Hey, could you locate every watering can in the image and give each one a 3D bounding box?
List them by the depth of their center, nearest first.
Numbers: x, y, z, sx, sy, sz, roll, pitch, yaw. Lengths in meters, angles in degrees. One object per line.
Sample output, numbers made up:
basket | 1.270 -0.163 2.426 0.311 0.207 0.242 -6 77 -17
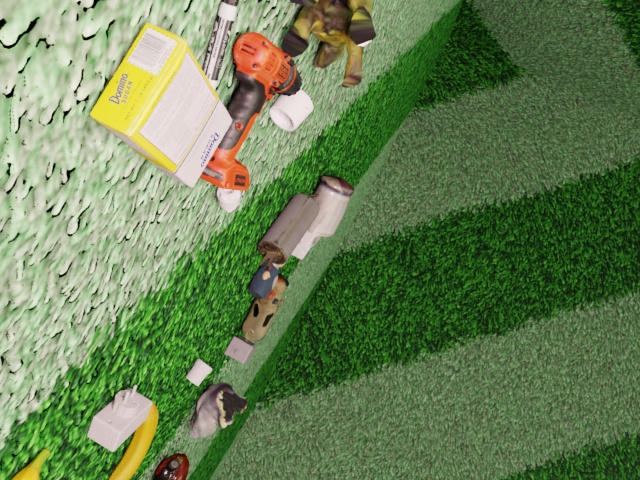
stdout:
watering can | 0.004 -0.072 1.440 0.222 0.104 0.350 -66 172 12

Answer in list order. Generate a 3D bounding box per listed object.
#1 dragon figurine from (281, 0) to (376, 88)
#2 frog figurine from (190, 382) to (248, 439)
dragon figurine | 0.035 -0.376 0.708 0.401 0.122 0.248 109 -6 -57
frog figurine | -0.296 0.457 1.383 0.158 0.121 0.140 -26 -158 29
